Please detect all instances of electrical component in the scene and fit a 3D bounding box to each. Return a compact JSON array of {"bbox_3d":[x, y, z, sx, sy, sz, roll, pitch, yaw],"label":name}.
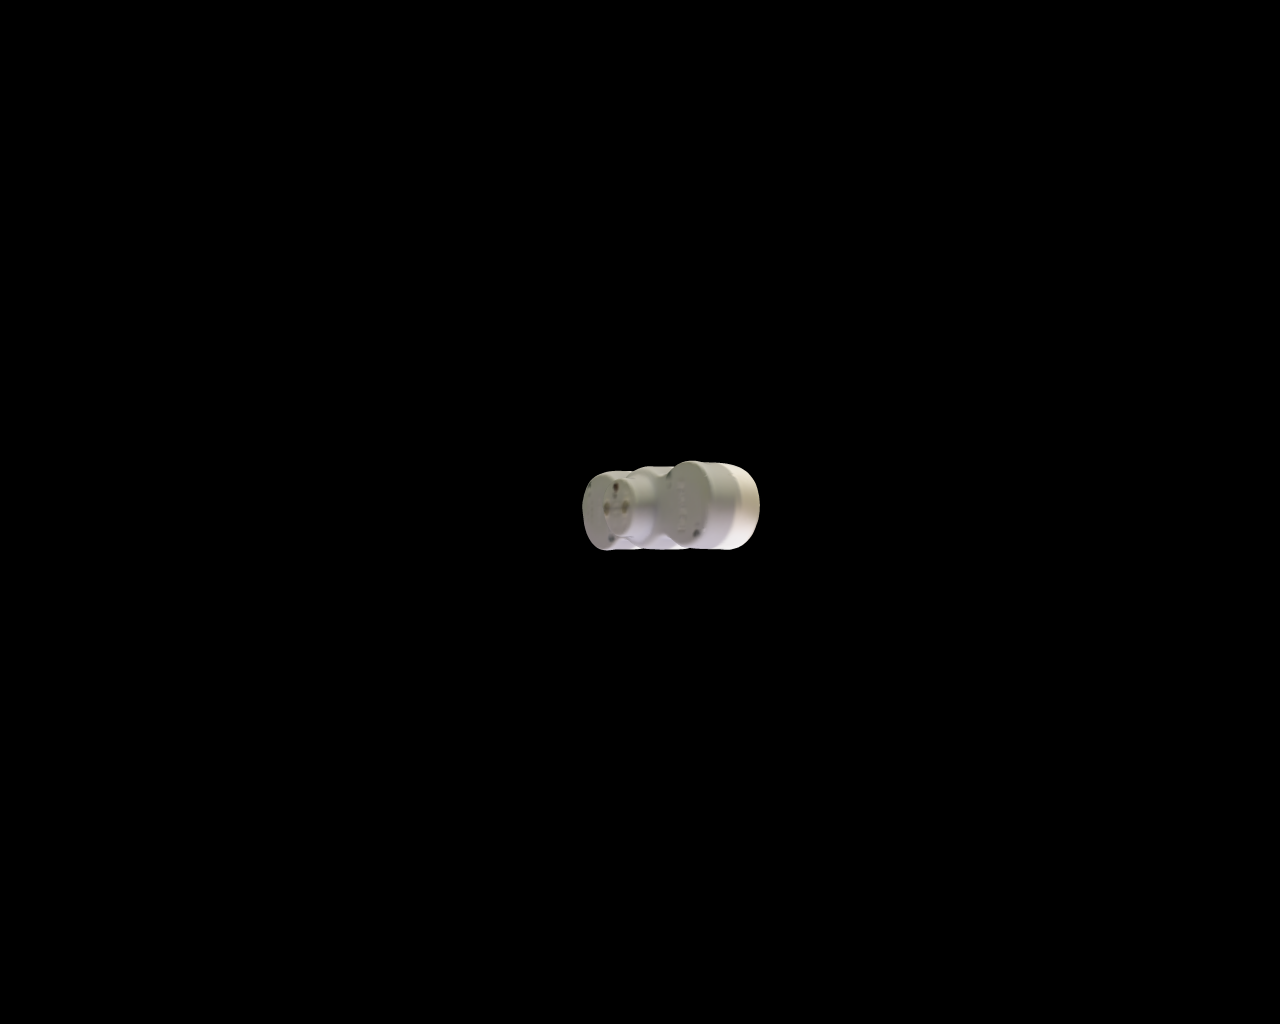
[{"bbox_3d":[0.001,-0.003,0.650,0.074,0.052,0.138,2,-3,-36],"label":"electrical component"}]
